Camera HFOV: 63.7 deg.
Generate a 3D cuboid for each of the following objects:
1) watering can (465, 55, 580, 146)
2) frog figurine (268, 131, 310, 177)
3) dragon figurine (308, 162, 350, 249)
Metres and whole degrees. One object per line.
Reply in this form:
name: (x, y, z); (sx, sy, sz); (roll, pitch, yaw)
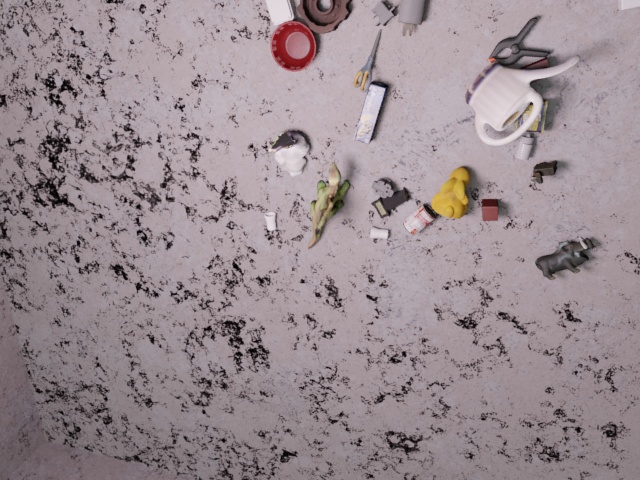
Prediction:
watering can: (0.574, -0.447, 1.529); (0.227, 0.105, 0.341); (50, 125, 21)
frog figurine: (-0.096, -0.312, 1.865); (0.136, 0.125, 0.157); (-23, 140, 17)
dragon figurine: (0.006, -0.092, 1.831); (0.122, 0.247, 0.403); (19, 115, 3)
